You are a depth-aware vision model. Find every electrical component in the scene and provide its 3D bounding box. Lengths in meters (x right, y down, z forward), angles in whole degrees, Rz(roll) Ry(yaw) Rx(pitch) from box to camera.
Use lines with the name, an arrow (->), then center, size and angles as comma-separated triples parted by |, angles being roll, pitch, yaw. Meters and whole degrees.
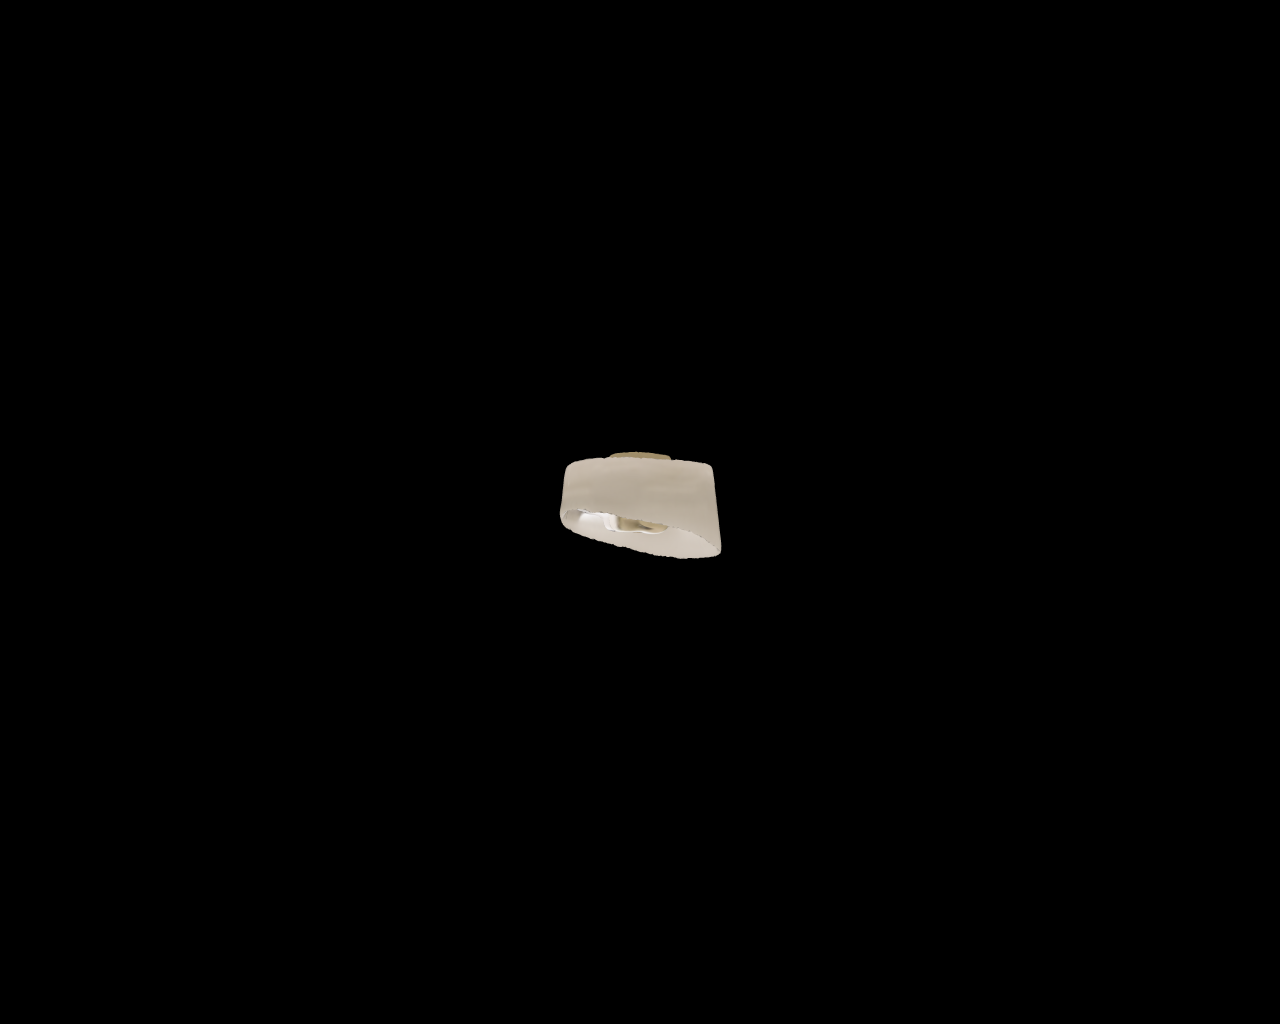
electrical component -> 0.001, -0.003, 0.650 | 0.099, 0.064, 0.099 | 0, -6, 0
